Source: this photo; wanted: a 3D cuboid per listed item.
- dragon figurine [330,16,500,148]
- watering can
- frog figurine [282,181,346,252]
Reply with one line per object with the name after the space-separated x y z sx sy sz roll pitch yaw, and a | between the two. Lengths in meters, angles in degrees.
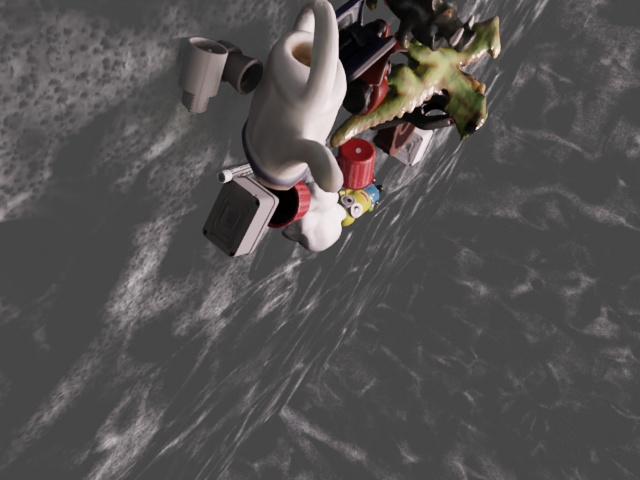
0.224 -0.297 1.045 0.412 0.244 0.121 -56 168 -5 | dragon figurine
-0.030 -0.144 0.630 0.219 0.104 0.356 122 -26 -49 | watering can
0.003 -0.056 1.108 0.138 0.124 0.156 -9 147 -42 | frog figurine
